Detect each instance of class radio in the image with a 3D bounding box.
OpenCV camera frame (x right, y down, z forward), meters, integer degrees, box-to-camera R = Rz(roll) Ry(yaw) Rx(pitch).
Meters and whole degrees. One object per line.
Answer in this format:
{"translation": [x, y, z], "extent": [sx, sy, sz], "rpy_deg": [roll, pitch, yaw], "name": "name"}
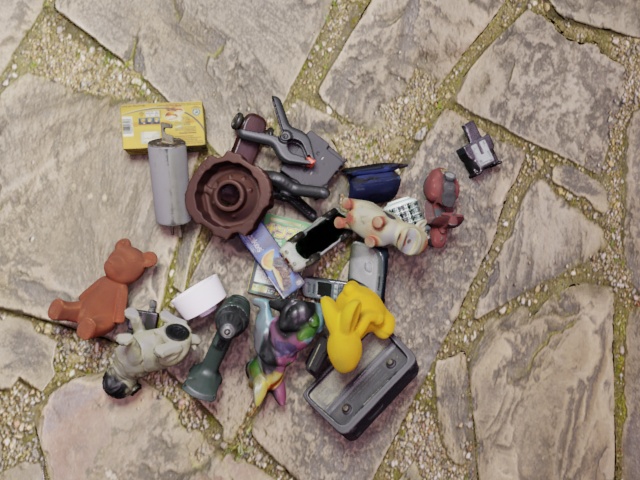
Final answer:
{"translation": [0.092, 0.296, 1.127], "extent": [0.229, 0.073, 0.131], "rpy_deg": [-44, 55, -9], "name": "radio"}

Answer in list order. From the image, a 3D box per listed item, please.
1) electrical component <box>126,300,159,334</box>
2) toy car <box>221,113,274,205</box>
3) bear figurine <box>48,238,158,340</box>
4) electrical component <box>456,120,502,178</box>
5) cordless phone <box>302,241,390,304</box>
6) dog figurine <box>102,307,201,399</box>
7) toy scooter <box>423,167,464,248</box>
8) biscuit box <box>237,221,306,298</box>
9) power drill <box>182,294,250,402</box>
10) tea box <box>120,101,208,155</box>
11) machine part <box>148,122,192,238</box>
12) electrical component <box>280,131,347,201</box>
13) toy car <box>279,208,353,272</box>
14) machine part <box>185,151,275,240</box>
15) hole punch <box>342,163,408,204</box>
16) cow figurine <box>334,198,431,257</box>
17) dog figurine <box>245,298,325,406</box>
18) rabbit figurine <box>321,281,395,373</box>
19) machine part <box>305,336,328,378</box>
{"translation": [-0.377, 0.170, 1.137], "extent": [0.063, 0.021, 0.094], "rpy_deg": [11, 86, -6], "name": "electrical component"}
{"translation": [-0.170, -0.176, 1.163], "extent": [0.089, 0.053, 0.202], "rpy_deg": [20, 86, -26], "name": "toy car"}
{"translation": [-0.428, 0.092, 1.083], "extent": [0.120, 0.132, 0.195], "rpy_deg": [29, 90, 17], "name": "bear figurine"}
{"translation": [0.355, -0.209, 1.229], "extent": [0.075, 0.048, 0.119], "rpy_deg": [-30, 91, -8], "name": "electrical component"}
{"translation": [0.054, 0.071, 1.160], "extent": [0.184, 0.089, 0.146], "rpy_deg": [6, 108, 8], "name": "cordless phone"}
{"translation": [-0.344, 0.248, 1.089], "extent": [0.172, 0.121, 0.190], "rpy_deg": [18, 121, -5], "name": "dog figurine"}
{"translation": [0.271, -0.075, 1.170], "extent": [0.075, 0.135, 0.183], "rpy_deg": [4, 86, -5], "name": "toy scooter"}
{"translation": [-0.111, 0.028, 1.139], "extent": [0.059, 0.063, 0.202], "rpy_deg": [-36, 88, -5], "name": "biscuit box"}
{"translation": [-0.202, 0.210, 1.065], "extent": [0.086, 0.232, 0.207], "rpy_deg": [19, 102, -5], "name": "power drill"}
{"translation": [-0.328, -0.236, 1.139], "extent": [0.170, 0.068, 0.098], "rpy_deg": [-3, 88, -8], "name": "tea box"}
{"translation": [-0.306, -0.118, 1.098], "extent": [0.079, 0.079, 0.242], "rpy_deg": [-3, 115, -7], "name": "machine part"}
{"translation": [-0.025, -0.169, 1.178], "extent": [0.134, 0.058, 0.115], "rpy_deg": [35, 82, -4], "name": "electrical component"}
{"translation": [-0.002, -0.003, 1.143], "extent": [0.202, 0.056, 0.073], "rpy_deg": [-36, 89, -40], "name": "toy car"}
{"translation": [-0.181, -0.089, 1.087], "extent": [0.179, 0.056, 0.179], "rpy_deg": [0, 88, 7], "name": "machine part"}
{"translation": [0.112, -0.120, 1.167], "extent": [0.142, 0.116, 0.092], "rpy_deg": [-6, 96, -7], "name": "hole punch"}
{"translation": [0.140, -0.022, 1.111], "extent": [0.127, 0.195, 0.085], "rpy_deg": [-3, 116, -45], "name": "cow figurine"}
{"translation": [-0.077, 0.232, 1.102], "extent": [0.108, 0.192, 0.219], "rpy_deg": [14, 76, -47], "name": "dog figurine"}
{"translation": [0.066, 0.174, 1.058], "extent": [0.122, 0.162, 0.173], "rpy_deg": [3, 43, 26], "name": "rabbit figurine"}
{"translation": [-0.005, 0.247, 1.120], "extent": [0.039, 0.138, 0.084], "rpy_deg": [21, 70, 1], "name": "machine part"}
